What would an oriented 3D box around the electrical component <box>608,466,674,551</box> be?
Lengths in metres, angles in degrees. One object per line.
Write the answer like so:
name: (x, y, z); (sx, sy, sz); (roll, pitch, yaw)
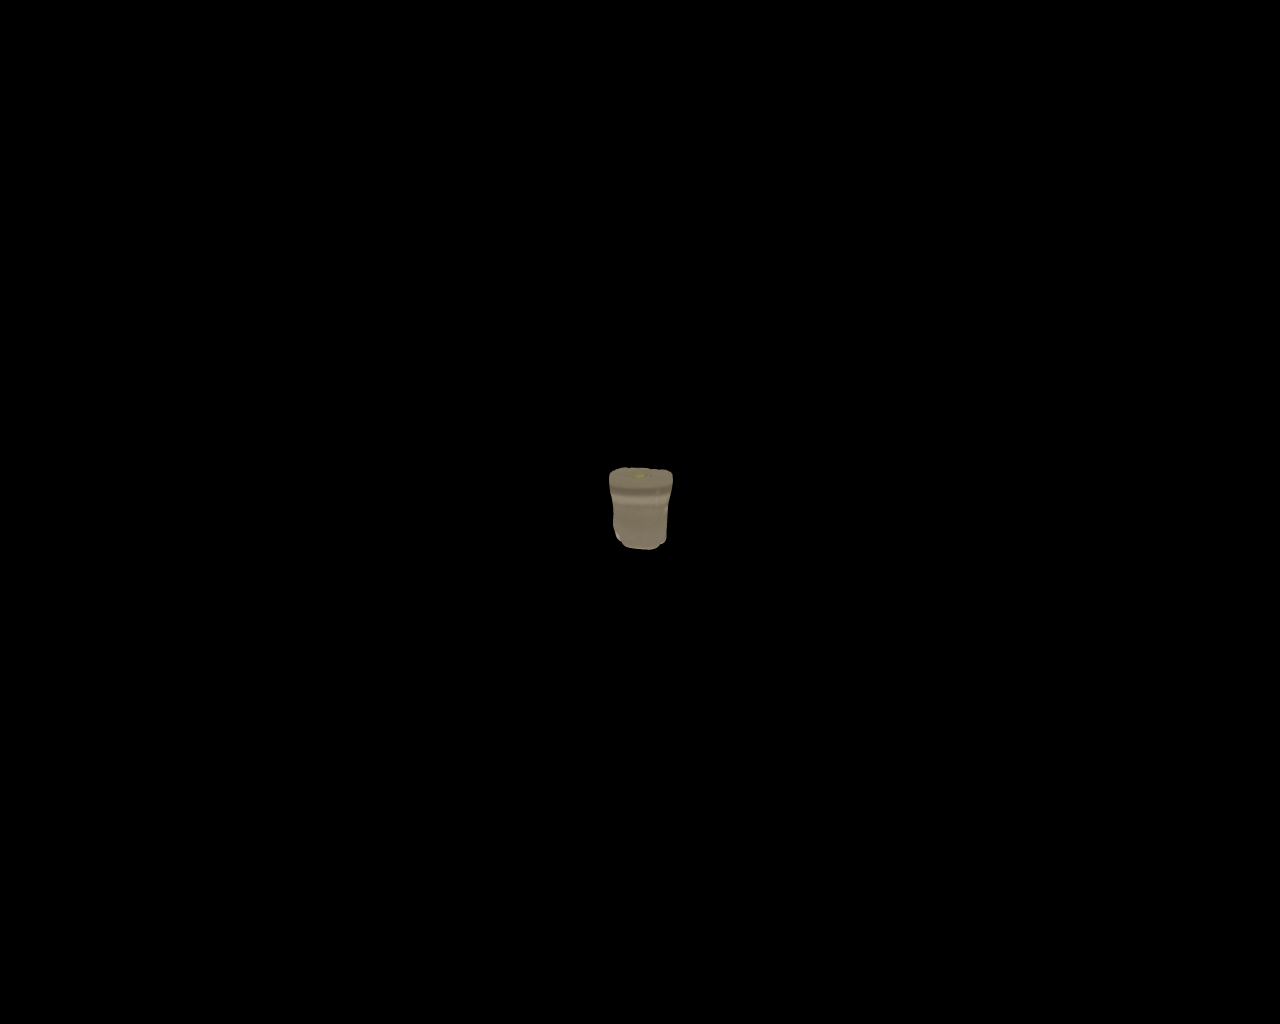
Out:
electrical component: (0.001, -0.003, 0.650); (0.040, 0.046, 0.040); (0, 9, 0)
